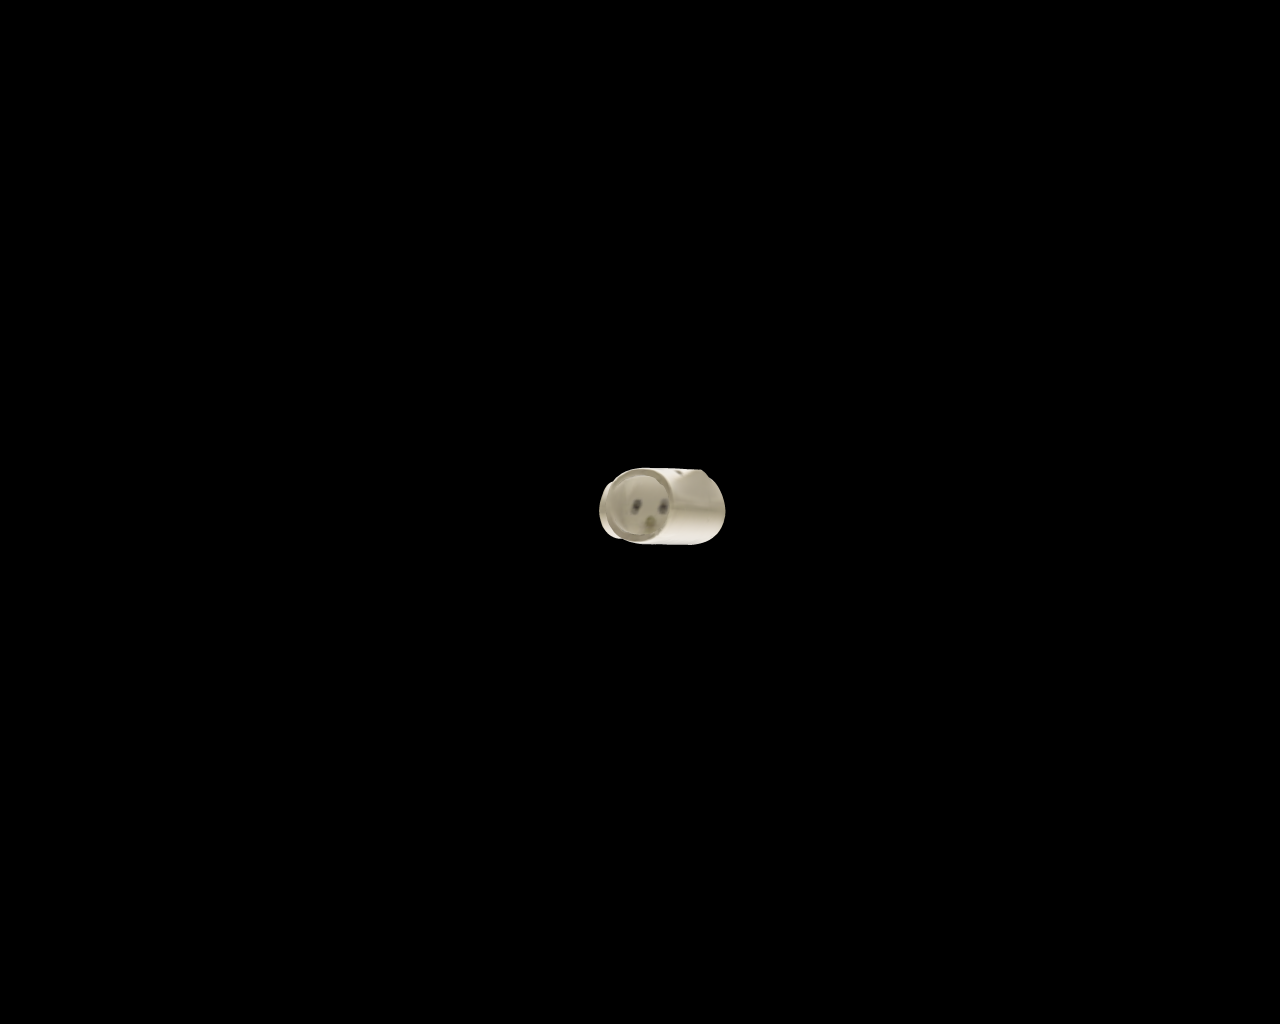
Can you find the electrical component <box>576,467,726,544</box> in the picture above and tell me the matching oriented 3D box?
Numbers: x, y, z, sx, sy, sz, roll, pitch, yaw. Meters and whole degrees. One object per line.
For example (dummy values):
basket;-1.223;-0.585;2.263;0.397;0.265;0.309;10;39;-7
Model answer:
electrical component;0.001;-0.003;0.650;0.079;0.043;0.077;-1;-2;28
